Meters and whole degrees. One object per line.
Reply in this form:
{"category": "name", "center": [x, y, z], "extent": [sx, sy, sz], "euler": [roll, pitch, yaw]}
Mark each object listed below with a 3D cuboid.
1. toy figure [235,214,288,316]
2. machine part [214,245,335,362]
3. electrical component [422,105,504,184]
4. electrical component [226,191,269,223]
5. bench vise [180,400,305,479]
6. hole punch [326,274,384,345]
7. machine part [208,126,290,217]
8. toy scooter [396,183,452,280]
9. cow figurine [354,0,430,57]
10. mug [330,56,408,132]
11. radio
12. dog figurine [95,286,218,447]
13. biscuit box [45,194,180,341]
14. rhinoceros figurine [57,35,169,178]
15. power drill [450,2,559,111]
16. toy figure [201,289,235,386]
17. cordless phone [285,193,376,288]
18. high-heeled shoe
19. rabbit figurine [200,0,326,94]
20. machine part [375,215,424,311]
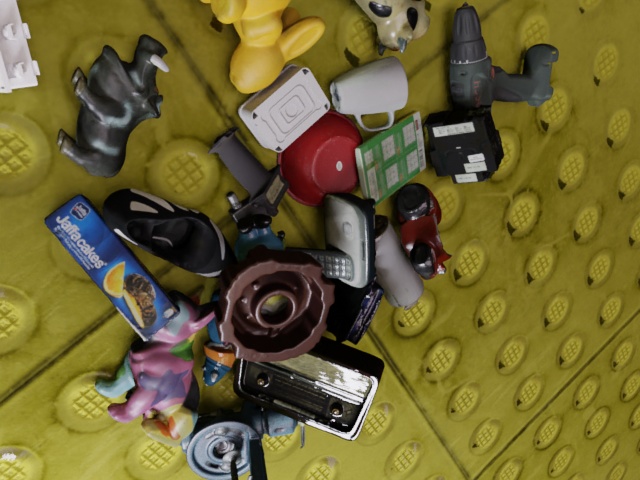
{"category": "toy figure", "center": [-0.086, 0.047, 0.830], "extent": [0.082, 0.089, 0.180], "euler": [-6, 112, 8]}
{"category": "machine part", "center": [-0.066, 0.093, 0.772], "extent": [0.179, 0.056, 0.179], "euler": [-9, 115, -19]}
{"category": "electrical component", "center": [0.252, -0.161, 0.936], "extent": [0.058, 0.115, 0.134], "euler": [-52, 130, -39]}
{"category": "electrical component", "center": [-0.105, -0.044, 0.837], "extent": [0.063, 0.021, 0.093], "euler": [-35, 121, -14]}
{"category": "bench vise", "center": [-0.114, 0.337, 0.857], "extent": [0.224, 0.241, 0.128], "euler": [4, 111, -14]}
{"category": "hole punch", "center": [0.057, 0.114, 0.937], "extent": [0.092, 0.116, 0.142], "euler": [25, 95, -42]}
{"category": "machine part", "center": [-0.101, -0.104, 0.795], "extent": [0.138, 0.039, 0.084], "euler": [46, 49, -28]}
{"category": "toy scooter", "center": [0.191, -0.006, 0.957], "extent": [0.075, 0.184, 0.135], "euler": [-18, 149, 25]}
{"category": "cow figurine", "center": [0.093, -0.361, 0.794], "extent": [0.194, 0.086, 0.127], "euler": [24, 89, -36]}
{"category": "mug", "center": [0.073, -0.224, 0.843], "extent": [0.107, 0.081, 0.109], "euler": [-14, 121, -12]}
{"category": "radio", "center": [-0.022, 0.222, 0.874], "extent": [0.230, 0.073, 0.131], "euler": [19, 107, 12]}
{"category": "dog figurine", "center": [-0.216, 0.178, 0.810], "extent": [0.219, 0.109, 0.191], "euler": [-51, 123, -6]}
{"category": "biscuit box", "center": [-0.270, 0.036, 0.707], "extent": [0.059, 0.063, 0.202], "euler": [-40, 98, -12]}
{"category": "rhinoceros figurine", "center": [-0.256, -0.169, 0.675], "extent": [0.112, 0.073, 0.190], "euler": [22, 97, -32]}
{"category": "power drill", "center": [0.320, -0.299, 0.948], "extent": [0.207, 0.086, 0.231], "euler": [-17, 117, -27]}
{"category": "toy figure", "center": [-0.155, 0.156, 0.849], "extent": [0.058, 0.064, 0.154], "euler": [8, 98, -5]}
{"category": "cordless phone", "center": [-0.002, -0.003, 0.853], "extent": [0.184, 0.089, 0.146], "euler": [1, 117, 10]}
{"category": "high-heeled shoe", "center": [-0.184, 0.006, 0.737], "extent": [0.248, 0.145, 0.086], "euler": [35, 90, -32]}
{"category": "rabbit figurine", "center": [-0.083, -0.287, 0.724], "extent": [0.162, 0.122, 0.173], "euler": [-21, 132, -32]}
{"category": "machine part", "center": [0.123, 0.040, 0.964], "extent": [0.079, 0.079, 0.243], "euler": [-41, 122, -10]}
